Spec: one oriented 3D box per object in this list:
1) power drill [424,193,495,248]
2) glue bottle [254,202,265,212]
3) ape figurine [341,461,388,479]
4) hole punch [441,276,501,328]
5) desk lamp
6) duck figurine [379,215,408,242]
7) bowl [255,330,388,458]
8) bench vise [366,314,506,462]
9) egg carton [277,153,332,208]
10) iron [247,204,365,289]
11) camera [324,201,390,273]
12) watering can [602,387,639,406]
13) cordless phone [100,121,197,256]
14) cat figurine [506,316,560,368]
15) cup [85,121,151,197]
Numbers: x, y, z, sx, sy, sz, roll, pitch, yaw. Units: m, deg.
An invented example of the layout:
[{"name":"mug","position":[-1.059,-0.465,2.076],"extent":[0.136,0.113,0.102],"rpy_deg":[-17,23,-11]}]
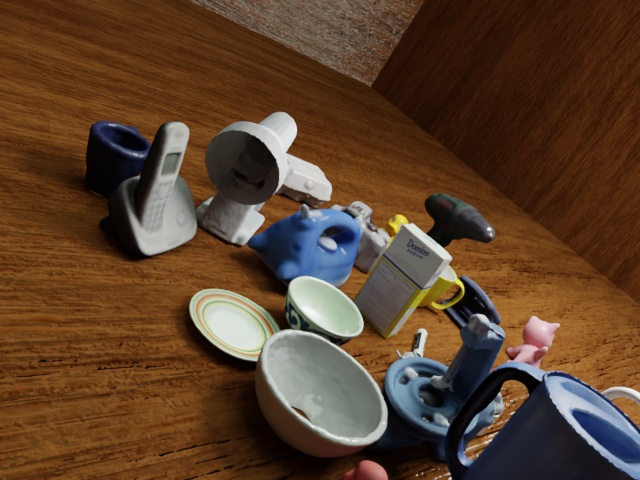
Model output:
[{"name":"power drill","position":[0.261,0.005,1.225],"extent":[0.076,0.208,0.229],"rpy_deg":[22,24,-26]},{"name":"glue bottle","position":[-0.103,-0.140,1.069],"extent":[0.037,0.173,0.078],"rpy_deg":[4,36,-51]},{"name":"ape figurine","position":[0.035,0.251,0.555],"extent":[0.078,0.092,0.076],"rpy_deg":[22,25,-27]},{"name":"hole punch","position":[0.326,0.135,1.201],"extent":[0.101,0.091,0.108],"rpy_deg":[11,31,-44]},{"name":"desk lamp","position":[-0.117,-0.103,0.917],"extent":[0.118,0.213,0.203],"rpy_deg":[32,22,-2]},{"name":"duck figurine","position":[0.170,-0.019,1.313],"extent":[0.077,0.086,0.105],"rpy_deg":[41,23,19]},{"name":"bowl","position":[-0.010,0.186,0.652],"extent":[0.168,0.074,0.167],"rpy_deg":[29,22,-13]},{"name":"bench vise","position":[0.168,0.177,0.721],"extent":[0.208,0.219,0.121],"rpy_deg":[3,37,-52]},{"name":"egg carton","position":[-0.047,-0.132,1.269],"extent":[0.151,0.069,0.107],"rpy_deg":[19,26,-33]},{"name":"iron","position":[0.009,0.003,0.968],"extent":[0.118,0.141,0.259],"rpy_deg":[45,25,27]},{"name":"camera","position":[0.082,-0.023,1.179],"extent":[0.143,0.100,0.137],"rpy_deg":[37,22,8]},{"name":"watering can","position":[0.414,0.298,0.846],"extent":[0.100,0.194,0.173],"rpy_deg":[45,25,27]},{"name":"cordless phone","position":[-0.203,-0.076,0.781],"extent":[0.094,0.185,0.148],"rpy_deg":[36,22,7]},{"name":"cat figurine","position":[0.438,0.211,1.162],"extent":[0.067,0.117,0.128],"rpy_deg":[35,22,5]},{"name":"cup","position":[-0.305,-0.119,0.850],"extent":[0.092,0.095,0.117],"rpy_deg":[27,23,-17]}]
